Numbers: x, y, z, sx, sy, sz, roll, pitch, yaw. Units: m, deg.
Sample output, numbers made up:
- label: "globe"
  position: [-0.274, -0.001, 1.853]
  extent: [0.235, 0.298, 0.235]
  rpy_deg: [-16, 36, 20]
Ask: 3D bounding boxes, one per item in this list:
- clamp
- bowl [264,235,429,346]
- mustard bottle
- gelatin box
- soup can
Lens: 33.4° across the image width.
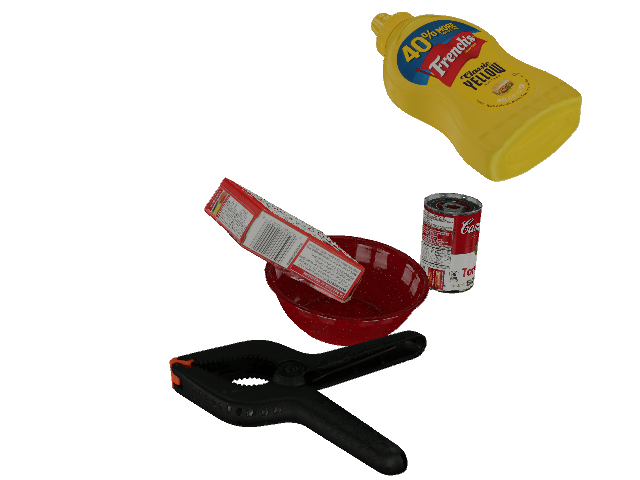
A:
- label: "clamp"
  position: [-0.016, 0.112, 0.863]
  extent: [0.210, 0.036, 0.164]
  rpy_deg: [8, 30, 15]
- label: "bowl"
  position: [0.024, 0.056, 1.054]
  extent: [0.162, 0.055, 0.162]
  rpy_deg: [4, 29, -2]
- label: "mustard bottle"
  position: [0.106, -0.129, 0.844]
  extent: [0.096, 0.058, 0.192]
  rpy_deg: [-34, 54, -17]
- label: "gelatin box"
  position: [-0.023, 0.000, 0.689]
  extent: [0.089, 0.030, 0.073]
  rpy_deg: [31, 5, -30]
- label: "soup can"
  position: [0.151, 0.003, 1.253]
  extent: [0.068, 0.102, 0.068]
  rpy_deg: [2, 22, -1]
